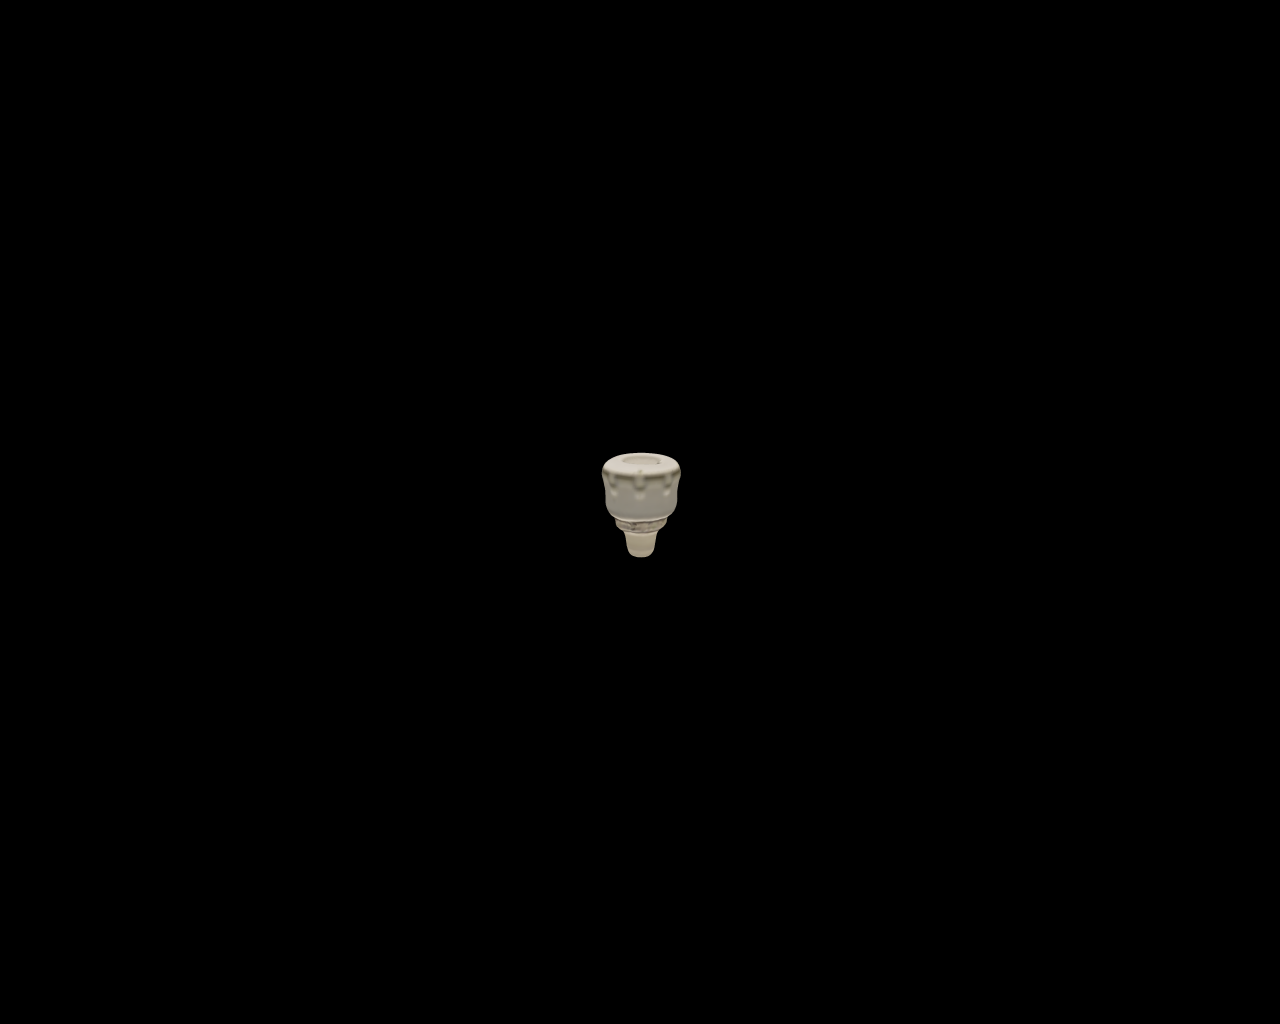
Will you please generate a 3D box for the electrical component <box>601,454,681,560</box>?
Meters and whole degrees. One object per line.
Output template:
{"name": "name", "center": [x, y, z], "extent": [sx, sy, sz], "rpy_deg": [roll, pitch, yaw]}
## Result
{"name": "electrical component", "center": [0.001, -0.003, 0.650], "extent": [0.048, 0.062, 0.048], "rpy_deg": [0, 15, 0]}
